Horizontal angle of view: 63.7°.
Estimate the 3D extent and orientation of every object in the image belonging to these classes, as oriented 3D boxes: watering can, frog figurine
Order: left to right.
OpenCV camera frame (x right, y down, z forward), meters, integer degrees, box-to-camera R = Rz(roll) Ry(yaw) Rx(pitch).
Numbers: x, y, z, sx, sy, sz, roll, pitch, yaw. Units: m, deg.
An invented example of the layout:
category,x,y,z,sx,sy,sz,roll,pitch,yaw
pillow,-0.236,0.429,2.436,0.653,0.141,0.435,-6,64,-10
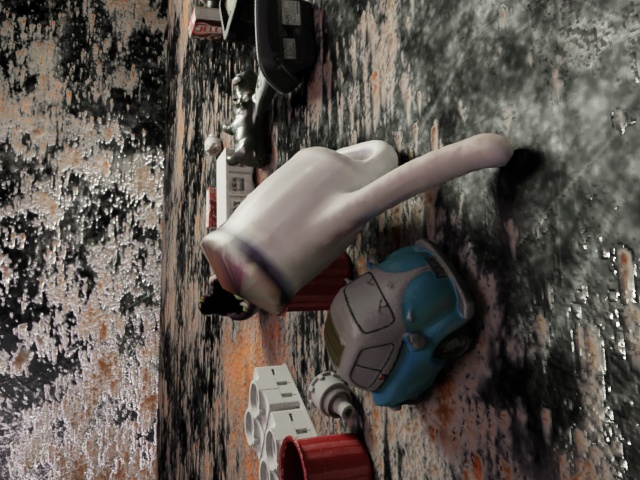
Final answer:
category,x,y,z,sx,sy,sz,roll,pitch,yaw
frog figurine,-0.141,0.067,0.963,0.163,0.123,0.134,-58,-21,-54
watering can,0.002,-0.025,0.502,0.227,0.103,0.348,-45,21,-17
